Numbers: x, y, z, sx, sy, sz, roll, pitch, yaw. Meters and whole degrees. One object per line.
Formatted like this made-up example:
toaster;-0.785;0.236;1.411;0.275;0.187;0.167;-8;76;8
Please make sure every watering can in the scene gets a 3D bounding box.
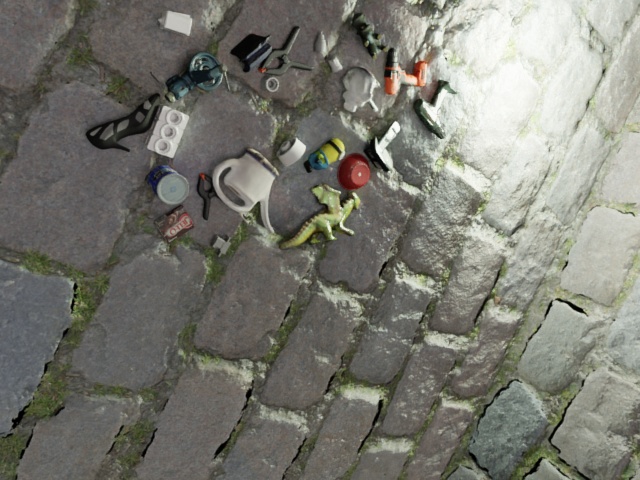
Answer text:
watering can;-0.237;-0.188;1.895;0.225;0.105;0.342;-53;127;-7

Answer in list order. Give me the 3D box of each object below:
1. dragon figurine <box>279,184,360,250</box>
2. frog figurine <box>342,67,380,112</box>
dragon figurine;0.006;-0.106;2.099;0.412;0.122;0.242;-11;95;-30
frog figurine;0.139;-0.582;1.992;0.137;0.123;0.159;41;92;-2
